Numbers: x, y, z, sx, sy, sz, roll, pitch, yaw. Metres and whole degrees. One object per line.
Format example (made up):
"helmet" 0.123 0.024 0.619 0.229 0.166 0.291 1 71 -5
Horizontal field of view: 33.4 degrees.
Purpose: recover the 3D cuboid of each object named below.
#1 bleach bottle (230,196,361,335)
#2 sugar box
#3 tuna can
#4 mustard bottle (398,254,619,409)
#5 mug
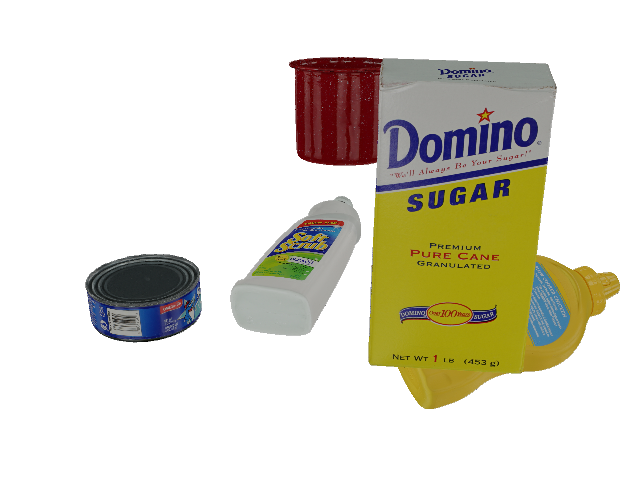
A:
"bleach bottle" -0.017 0.017 1.303 0.103 0.068 0.250 6 33 17
"sugar box" 0.075 -0.011 0.599 0.093 0.176 0.048 2 29 4
"tuna can" -0.133 0.043 0.810 0.086 0.034 0.086 -2 24 1
"mustard bottle" 0.150 0.060 0.844 0.191 0.096 0.058 -17 -33 -13
"mug" 0.031 -0.112 0.910 0.117 0.081 0.093 -7 17 -24
